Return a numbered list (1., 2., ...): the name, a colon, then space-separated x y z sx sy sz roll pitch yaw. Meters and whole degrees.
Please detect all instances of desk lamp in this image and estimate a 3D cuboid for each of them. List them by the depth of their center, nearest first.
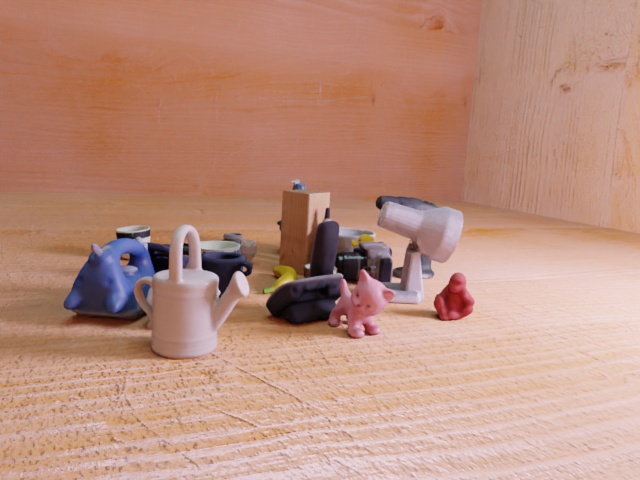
1. desk lamp: 0.198 0.025 1.246 0.203 0.213 0.118 3 10 -5

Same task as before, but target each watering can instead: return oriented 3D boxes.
1. watering can: -0.197 0.073 0.876 0.173 0.194 0.100 1 10 -12

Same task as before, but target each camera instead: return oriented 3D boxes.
1. camera: 0.099 0.051 1.398 0.137 0.101 0.143 1 10 -13

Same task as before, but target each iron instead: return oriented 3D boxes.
1. iron: -0.363 0.057 1.067 0.118 0.141 0.258 5 10 7

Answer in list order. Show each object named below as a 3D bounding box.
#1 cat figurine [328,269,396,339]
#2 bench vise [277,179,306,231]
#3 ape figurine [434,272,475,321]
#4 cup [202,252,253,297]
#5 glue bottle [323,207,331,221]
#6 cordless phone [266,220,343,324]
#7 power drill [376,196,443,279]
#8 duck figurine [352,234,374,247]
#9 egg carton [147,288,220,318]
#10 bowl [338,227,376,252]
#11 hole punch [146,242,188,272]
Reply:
1. cat figurine: 0.073 0.106 1.011 0.067 0.118 0.127 -3 12 -34
2. bench vise: -0.042 -0.064 1.673 0.122 0.220 0.206 -5 13 -41
3. ape figurine: 0.268 0.110 1.137 0.077 0.092 0.076 7 10 22
4. cup: -0.186 0.078 1.150 0.117 0.095 0.092 8 11 26
5. glue bottle: 0.013 0.005 1.422 0.037 0.173 0.078 8 10 23
6. cordless phone: -0.023 0.055 1.073 0.148 0.185 0.093 -6 13 -44
7. power drill: 0.243 -0.008 1.478 0.230 0.208 0.075 0 10 -20
8. duck figurine: 0.131 0.028 1.595 0.104 0.086 0.078 6 10 13
9. egg carton: -0.245 0.108 1.026 0.107 0.069 0.150 4 10 4
10. bowl: 0.082 0.009 1.720 0.167 0.075 0.167 3 10 0
11. hole punch: -0.361 0.045 1.296 0.108 0.091 0.101 6 10 14
